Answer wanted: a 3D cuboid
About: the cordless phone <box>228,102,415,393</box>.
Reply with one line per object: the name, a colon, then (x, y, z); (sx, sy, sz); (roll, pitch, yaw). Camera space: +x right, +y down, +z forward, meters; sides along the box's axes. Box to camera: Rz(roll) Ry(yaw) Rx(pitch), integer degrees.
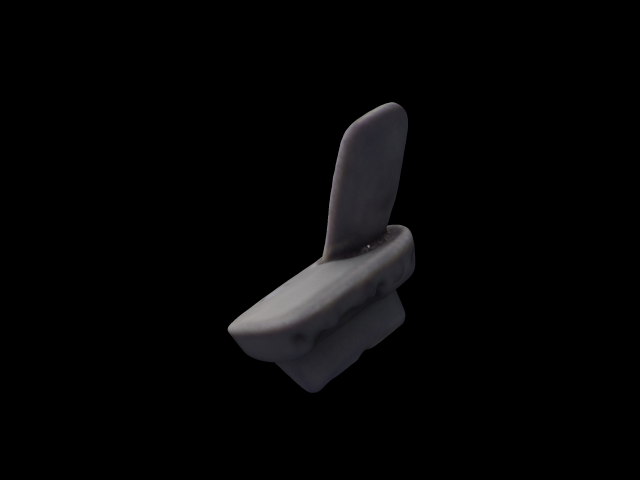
cordless phone: (0.004, 0.001, 0.400); (0.093, 0.185, 0.148); (31, 51, 30)
